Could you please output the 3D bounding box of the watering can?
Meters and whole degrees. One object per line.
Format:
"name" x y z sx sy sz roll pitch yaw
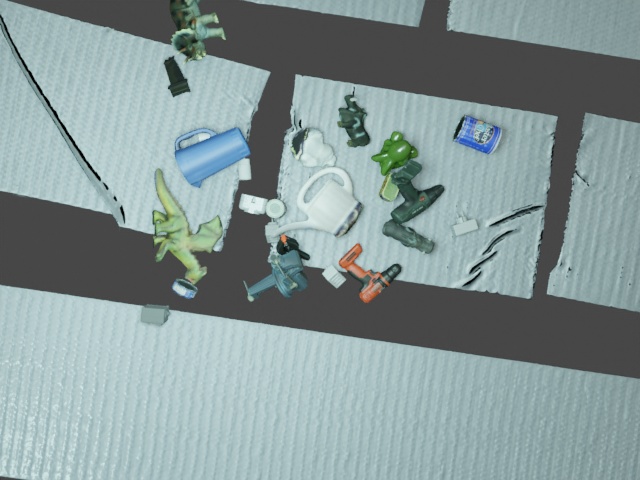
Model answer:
"watering can" 0.005 -0.091 1.799 0.224 0.103 0.350 38 80 -1

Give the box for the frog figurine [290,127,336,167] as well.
"frog figurine" -0.019 -0.322 1.824 0.159 0.122 0.138 14 82 -36

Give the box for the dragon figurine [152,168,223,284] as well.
"dragon figurine" -0.468 -0.044 1.821 0.243 0.122 0.410 1 92 -18
